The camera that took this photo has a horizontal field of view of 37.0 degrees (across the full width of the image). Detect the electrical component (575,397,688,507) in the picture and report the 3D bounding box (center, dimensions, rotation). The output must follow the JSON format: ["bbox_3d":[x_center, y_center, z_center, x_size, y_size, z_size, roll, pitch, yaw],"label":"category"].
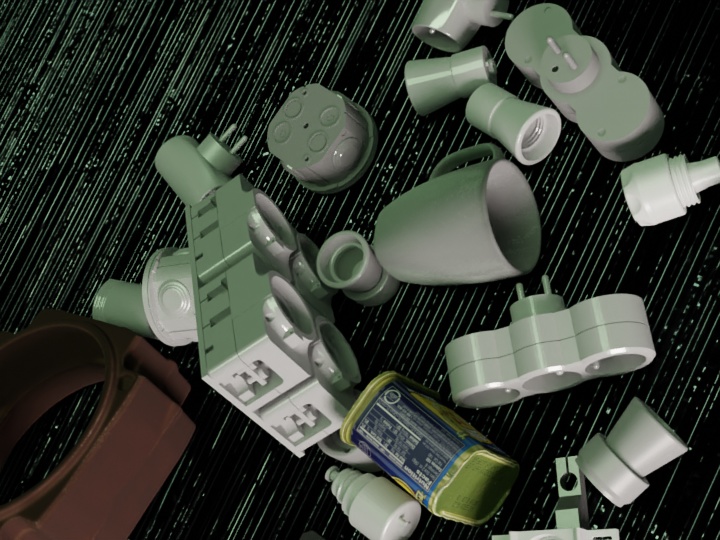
[{"bbox_3d":[0.168,0.113,0.668,0.055,0.045,0.045,-46,56,9],"label":"electrical component"}]

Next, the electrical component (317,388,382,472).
[{"bbox_3d":[-0.001,0.113,0.768,0.055,0.047,0.055,-11,67,27],"label":"electrical component"}]

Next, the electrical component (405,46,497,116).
[{"bbox_3d":[0.072,-0.148,0.826,0.065,0.044,0.044,-13,66,22],"label":"electrical component"}]

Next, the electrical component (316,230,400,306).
[{"bbox_3d":[0.000,0.000,0.805,0.045,0.055,0.045,-11,67,27],"label":"electrical component"}]

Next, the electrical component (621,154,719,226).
[{"bbox_3d":[0.207,-0.057,0.709,0.062,0.043,0.043,-19,63,23],"label":"electrical component"}]

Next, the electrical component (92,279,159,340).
[{"bbox_3d":[-0.196,0.033,0.918,0.081,0.043,0.043,8,77,33],"label":"electrical component"}]

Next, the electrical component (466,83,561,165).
[{"bbox_3d":[0.109,-0.110,0.790,0.044,0.044,0.065,-53,50,3],"label":"electrical component"}]

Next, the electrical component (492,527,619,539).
[{"bbox_3d":[0.124,0.220,0.643,0.079,0.063,0.121,-11,67,28],"label":"electrical component"}]

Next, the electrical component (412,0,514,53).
[{"bbox_3d":[0.090,-0.210,0.836,0.079,0.044,0.077,20,83,35],"label":"electrical component"}]

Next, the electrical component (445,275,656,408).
[{"bbox_3d":[0.121,0.040,0.718,0.138,0.052,0.073,-19,64,24],"label":"electrical component"}]

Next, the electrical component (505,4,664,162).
[{"bbox_3d":[0.151,-0.140,0.755,0.052,0.074,0.138,-43,56,11],"label":"electrical component"}]

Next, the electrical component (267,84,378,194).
[{"bbox_3d":[-0.030,-0.106,0.865,0.080,0.051,0.080,-11,66,27],"label":"electrical component"}]

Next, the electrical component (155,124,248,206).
[{"bbox_3d":[-0.128,-0.090,0.923,0.079,0.043,0.077,-47,55,7],"label":"electrical component"}]

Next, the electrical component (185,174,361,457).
[{"bbox_3d":[-0.063,0.025,0.769,0.060,0.105,0.186,-33,38,14],"label":"electrical component"}]

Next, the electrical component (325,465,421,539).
[{"bbox_3d":[0.007,0.162,0.750,0.078,0.040,0.040,30,89,36],"label":"electrical component"}]

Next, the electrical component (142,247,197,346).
[{"bbox_3d":[-0.135,0.020,0.865,0.051,0.080,0.080,-7,69,23],"label":"electrical component"}]
